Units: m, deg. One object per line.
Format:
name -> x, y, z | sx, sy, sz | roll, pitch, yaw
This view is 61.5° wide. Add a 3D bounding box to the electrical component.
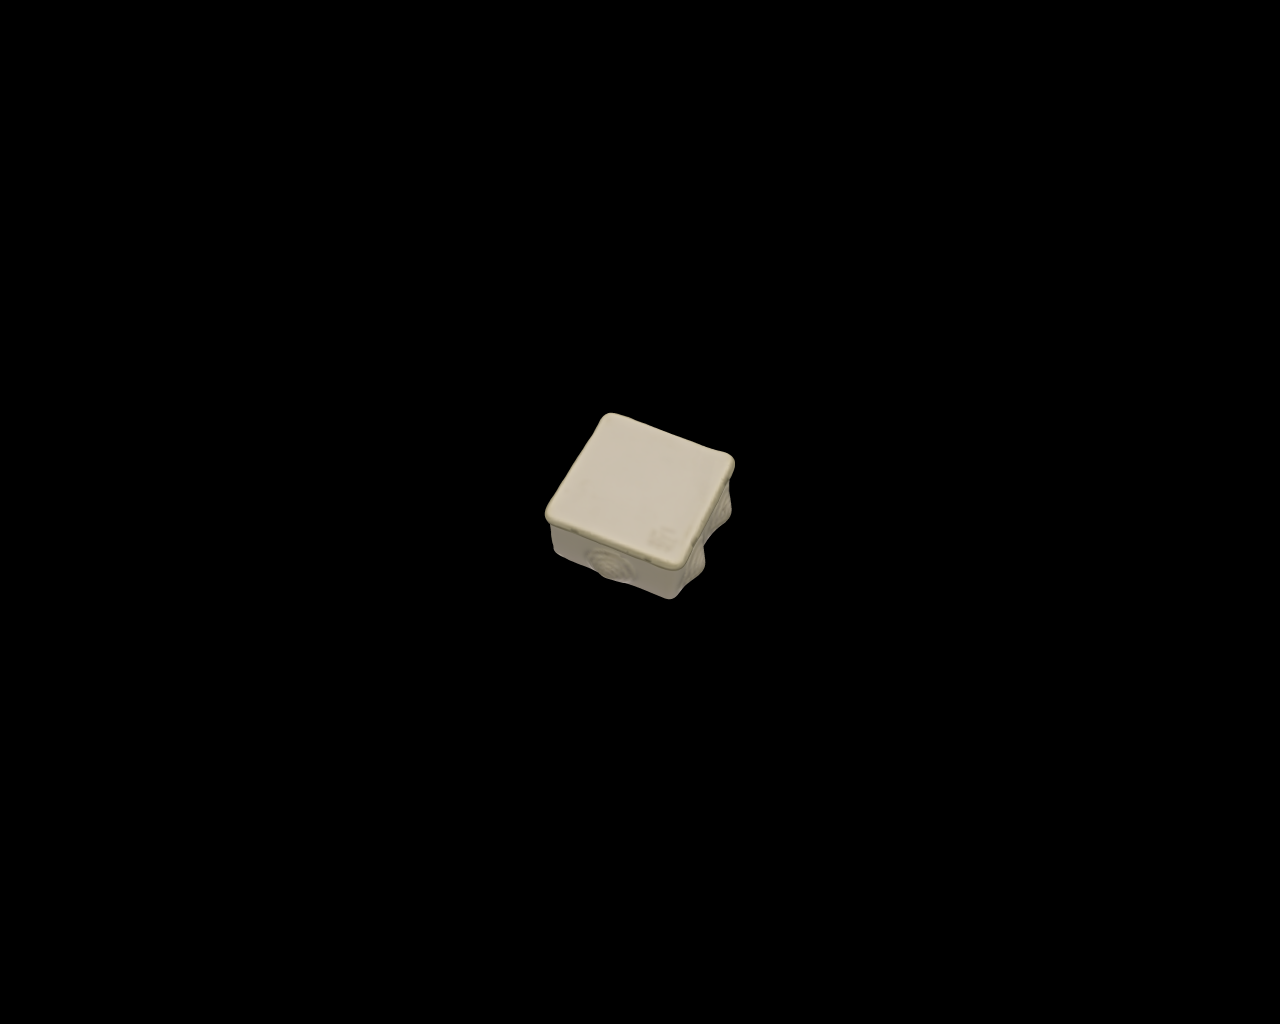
electrical component -> 0.001, -0.003, 0.650 | 0.100, 0.100, 0.048 | 21, -32, 14
